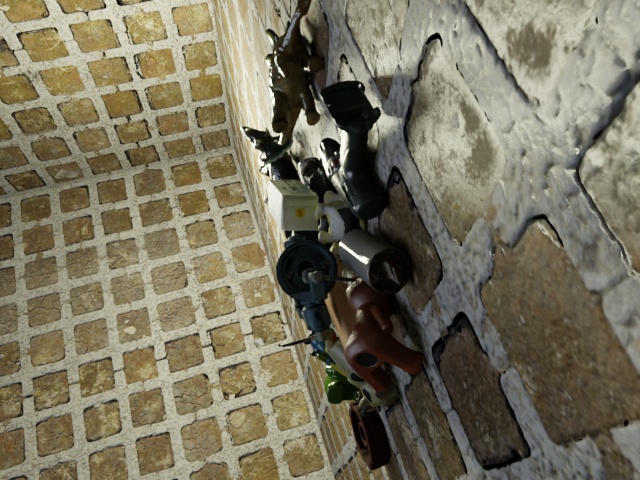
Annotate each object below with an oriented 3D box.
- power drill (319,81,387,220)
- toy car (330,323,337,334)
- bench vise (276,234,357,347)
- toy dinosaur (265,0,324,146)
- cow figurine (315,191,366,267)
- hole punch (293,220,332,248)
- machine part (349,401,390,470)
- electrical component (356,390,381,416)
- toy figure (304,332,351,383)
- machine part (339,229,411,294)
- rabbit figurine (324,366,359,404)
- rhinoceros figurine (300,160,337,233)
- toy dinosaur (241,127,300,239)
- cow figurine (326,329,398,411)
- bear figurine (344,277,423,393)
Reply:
[{"bbox_3d":[0.042,-0.160,0.907,0.207,0.086,0.232,94,157,-50],"label":"power drill"},{"bbox_3d":[0.030,0.179,1.254,0.202,0.056,0.073,38,-170,-1],"label":"toy car"},{"bbox_3d":[-0.017,0.095,1.027,0.240,0.129,0.223,154,112,-79],"label":"bench vise"},{"bbox_3d":[-0.066,-0.335,1.188,0.470,0.105,0.199,108,155,-54],"label":"toy dinosaur"},{"bbox_3d":[0.051,-0.011,1.077,0.068,0.098,0.167,-52,-37,-43],"label":"cow figurine"},{"bbox_3d":[-0.003,-0.004,1.272,0.092,0.116,0.142,-110,9,-70],"label":"hole punch"},{"bbox_3d":[0.129,0.508,1.416,0.179,0.056,0.179,167,89,-78],"label":"machine part"},{"bbox_3d":[0.117,0.371,1.268,0.021,0.063,0.093,-125,24,-64],"label":"electrical component"},{"bbox_3d":[0.049,0.272,1.267,0.180,0.082,0.089,36,173,14],"label":"toy figure"},{"bbox_3d":[0.090,0.033,0.923,0.243,0.079,0.079,-141,38,-71],"label":"machine part"},{"bbox_3d":[0.074,0.312,1.375,0.159,0.121,0.170,-123,38,-79],"label":"rabbit figurine"},{"bbox_3d":[0.006,-0.100,1.188,0.112,0.073,0.190,85,166,-47],"label":"rhinoceros figurine"},{"bbox_3d":[-0.107,-0.162,1.604,0.192,0.131,0.404,-158,48,-77],"label":"toy dinosaur"},{"bbox_3d":[0.088,0.282,1.158,0.195,0.085,0.127,41,144,31],"label":"cow figurine"},{"bbox_3d":[0.104,0.153,0.975,0.132,0.120,0.196,37,-147,-17],"label":"bear figurine"}]
